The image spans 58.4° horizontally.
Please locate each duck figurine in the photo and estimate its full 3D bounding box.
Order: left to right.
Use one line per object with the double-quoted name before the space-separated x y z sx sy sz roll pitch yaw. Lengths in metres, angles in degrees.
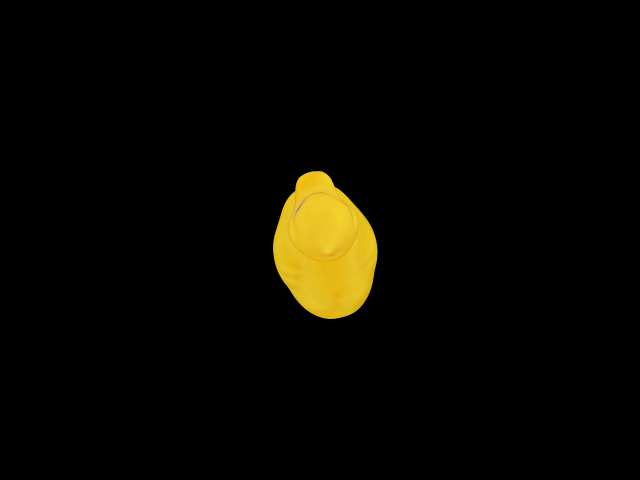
"duck figurine" 0.004 0.001 0.400 0.077 0.086 0.104 -11 78 -2
